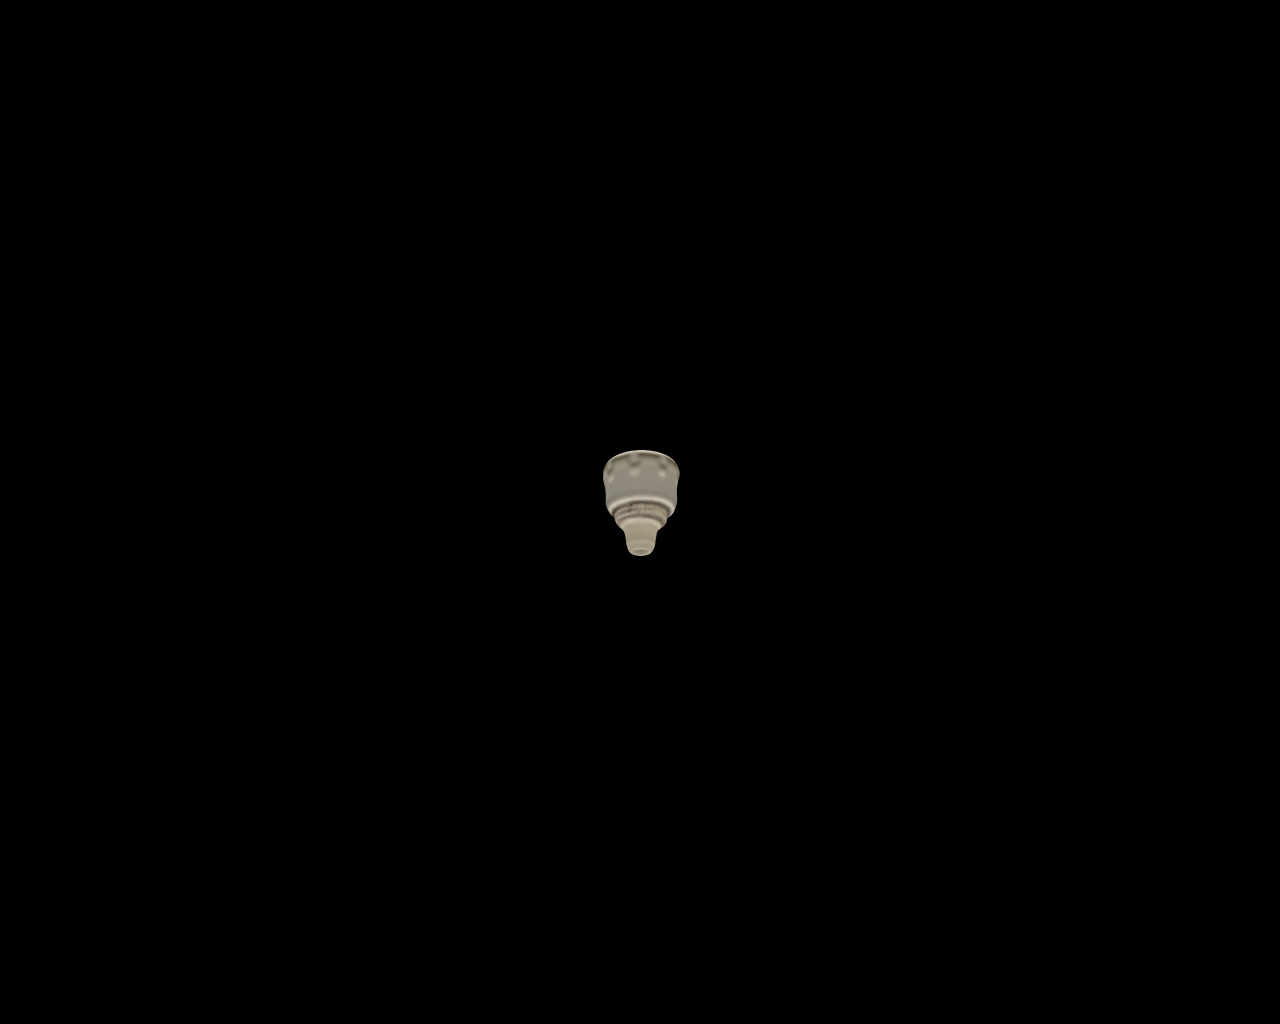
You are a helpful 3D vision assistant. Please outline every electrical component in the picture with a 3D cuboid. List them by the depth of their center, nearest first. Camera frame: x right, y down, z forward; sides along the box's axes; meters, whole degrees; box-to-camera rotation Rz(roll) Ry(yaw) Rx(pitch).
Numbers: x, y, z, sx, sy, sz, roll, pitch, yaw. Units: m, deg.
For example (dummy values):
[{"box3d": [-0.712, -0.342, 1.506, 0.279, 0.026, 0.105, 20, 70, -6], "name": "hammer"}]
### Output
[{"box3d": [0.001, -0.003, 0.650, 0.048, 0.062, 0.048, 0, -26, 0], "name": "electrical component"}]
